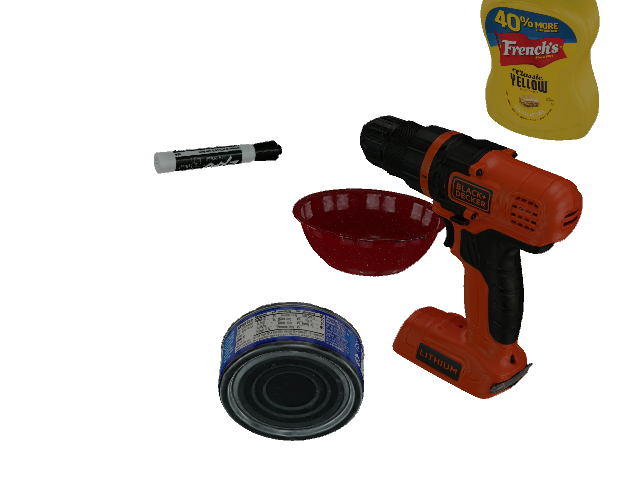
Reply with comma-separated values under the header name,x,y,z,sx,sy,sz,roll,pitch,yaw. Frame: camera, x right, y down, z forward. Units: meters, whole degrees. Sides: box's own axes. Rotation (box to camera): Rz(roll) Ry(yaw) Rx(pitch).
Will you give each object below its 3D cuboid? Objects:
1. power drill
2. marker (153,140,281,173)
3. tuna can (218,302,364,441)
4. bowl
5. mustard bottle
name,x,y,z,sx,sy,sz,roll,pitch,yaw
power drill,0.098,0.010,0.794,0.057,0.188,0.185,-25,39,-38
marker,-0.092,-0.077,0.978,0.120,0.020,0.020,-9,4,-24
tuna can,-0.017,0.078,0.623,0.086,0.086,0.033,0,40,1
bowl,0.050,-0.005,1.115,0.162,0.055,0.162,3,20,-1
mustard bottle,0.181,-0.172,0.883,0.096,0.058,0.191,19,-35,28
